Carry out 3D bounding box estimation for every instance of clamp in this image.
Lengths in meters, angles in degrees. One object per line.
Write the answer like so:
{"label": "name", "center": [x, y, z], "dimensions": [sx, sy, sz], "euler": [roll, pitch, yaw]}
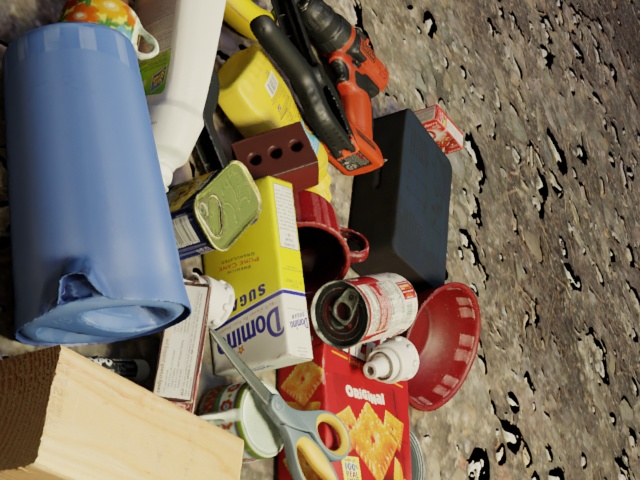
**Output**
{"label": "clamp", "center": [-0.125, -0.126, 1.055], "dimensions": [0.120, 0.039, 0.171], "euler": [36, 50, -45]}
{"label": "clamp", "center": [-0.016, -0.178, 1.169], "dimensions": [0.210, 0.036, 0.164], "euler": [63, 18, -16]}

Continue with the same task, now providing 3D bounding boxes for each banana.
{"label": "banana", "center": [-0.104, -0.270, 1.167], "dimensions": [0.197, 0.037, 0.070], "euler": [33, 28, -50]}

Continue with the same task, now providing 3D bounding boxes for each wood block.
{"label": "wood block", "center": [-0.160, 0.165, 0.808], "dimensions": [0.205, 0.091, 0.090], "euler": [39, 46, -44]}

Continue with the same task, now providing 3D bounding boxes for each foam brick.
{"label": "foam brick", "center": [-0.045, -0.077, 1.084], "dimensions": [0.051, 0.078, 0.053], "euler": [90, -21, -64]}

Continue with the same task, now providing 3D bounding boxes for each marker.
{"label": "marker", "center": [-0.186, 0.104, 0.866], "dimensions": [0.120, 0.020, 0.020], "euler": [13, 65, -56]}

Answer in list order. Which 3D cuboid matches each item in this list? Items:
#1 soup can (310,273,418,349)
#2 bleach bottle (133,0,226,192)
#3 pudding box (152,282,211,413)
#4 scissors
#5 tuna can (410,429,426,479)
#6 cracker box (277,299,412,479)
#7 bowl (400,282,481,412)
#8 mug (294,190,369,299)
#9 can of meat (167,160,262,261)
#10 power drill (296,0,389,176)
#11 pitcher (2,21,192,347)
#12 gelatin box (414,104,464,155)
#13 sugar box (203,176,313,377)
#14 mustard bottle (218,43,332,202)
{"label": "soup can", "center": [0.047, 0.070, 1.076], "dimensions": [0.102, 0.069, 0.068], "euler": [-6, 81, -55]}
{"label": "bleach bottle", "center": [-0.140, -0.157, 0.975], "dimensions": [0.068, 0.103, 0.251], "euler": [25, 60, -37]}
{"label": "pudding box", "center": [-0.119, 0.104, 0.908], "dimensions": [0.090, 0.039, 0.113], "euler": [108, -13, -57]}
{"label": "scissors", "center": [-0.029, 0.149, 0.983], "dimensions": [0.096, 0.016, 0.202], "euler": [-38, 103, -52]}
{"label": "tuna can", "center": [0.085, 0.254, 1.212], "dimensions": [0.086, 0.034, 0.086], "euler": [32, 50, -48]}
{"label": "cracker box", "center": [0.029, 0.185, 1.118], "dimensions": [0.164, 0.072, 0.213], "euler": [33, 49, -46]}
{"label": "bowl", "center": [0.128, 0.123, 1.290], "dimensions": [0.161, 0.055, 0.162], "euler": [-20, 117, -44]}
{"label": "mug", "center": [-0.007, 0.001, 1.104], "dimensions": [0.081, 0.117, 0.093], "euler": [-100, -166, -58]}
{"label": "can of meat", "center": [-0.114, -0.022, 0.978], "dimensions": [0.057, 0.084, 0.102], "euler": [62, 32, -18]}
{"label": "power drill", "center": [0.027, -0.188, 1.311], "dimensions": [0.184, 0.057, 0.187], "euler": [37, 46, -45]}
{"label": "pitcher", "center": [-0.184, -0.040, 0.851], "dimensions": [0.144, 0.149, 0.243], "euler": [4, 68, -41]}
{"label": "gelatin box", "center": [0.137, -0.139, 1.433], "dimensions": [0.073, 0.089, 0.030], "euler": [41, 45, -41]}
{"label": "sugar box", "center": [-0.064, 0.037, 1.022], "dimensions": [0.048, 0.093, 0.176], "euler": [18, 60, -53]}
{"label": "mustard bottle", "center": [-0.042, -0.113, 1.164], "dimensions": [0.191, 0.058, 0.096], "euler": [55, 29, -27]}
